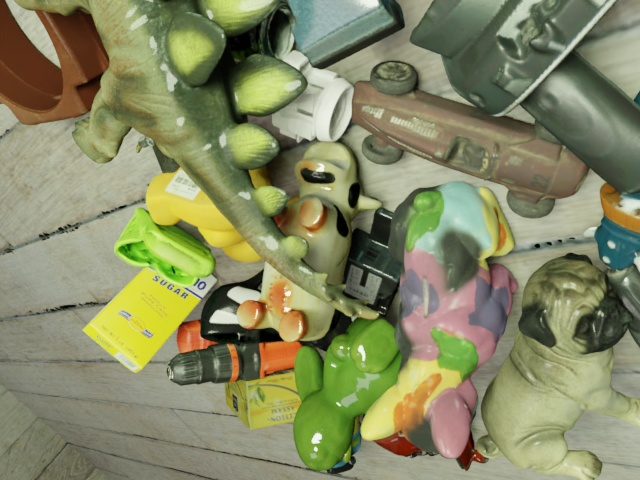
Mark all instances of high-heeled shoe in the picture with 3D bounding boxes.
[{"bbox_3d":[-0.025,0.128,0.677,0.249,0.145,0.086,37,142,1],"label":"high-heeled shoe"}]

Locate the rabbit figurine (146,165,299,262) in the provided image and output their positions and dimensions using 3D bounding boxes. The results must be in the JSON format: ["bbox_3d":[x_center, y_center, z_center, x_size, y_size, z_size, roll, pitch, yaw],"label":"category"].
[{"bbox_3d":[-0.084,-0.033,0.609,0.163,0.122,0.173,12,150,13],"label":"rabbit figurine"}]

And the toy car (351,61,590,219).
[{"bbox_3d":[0.115,-0.082,0.444,0.202,0.053,0.089,22,142,15],"label":"toy car"}]

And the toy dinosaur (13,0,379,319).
[{"bbox_3d":[-0.114,-0.129,0.416,0.199,0.105,0.471,-23,101,46],"label":"toy dinosaur"}]

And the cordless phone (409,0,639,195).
[{"bbox_3d":[0.163,-0.118,0.321,0.184,0.089,0.146,44,141,6],"label":"cordless phone"}]

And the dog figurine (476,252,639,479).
[{"bbox_3d":[0.189,0.114,0.473,0.190,0.172,0.121,49,178,-35],"label":"dog figurine"}]

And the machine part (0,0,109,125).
[{"bbox_3d":[-0.311,-0.232,0.571,0.201,0.087,0.201,2,131,35],"label":"machine part"}]

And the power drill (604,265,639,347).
[{"bbox_3d":[0.366,0.085,0.411,0.207,0.086,0.232,-24,112,42],"label":"power drill"}]

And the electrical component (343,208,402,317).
[{"bbox_3d":[0.060,0.024,0.591,0.075,0.048,0.119,26,142,9],"label":"electrical component"}]

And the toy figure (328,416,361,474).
[{"bbox_3d":[0.022,0.272,0.805,0.082,0.089,0.180,13,114,22],"label":"toy figure"}]

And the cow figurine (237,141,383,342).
[{"bbox_3d":[-0.001,-0.002,0.512,0.086,0.195,0.127,6,171,27],"label":"cow figurine"}]

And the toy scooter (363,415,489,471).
[{"bbox_3d":[0.155,0.268,0.747,0.135,0.075,0.184,46,135,-14],"label":"toy scooter"}]

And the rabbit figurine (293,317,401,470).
[{"bbox_3d":[0.025,0.165,0.600,0.121,0.170,0.159,45,171,-25],"label":"rabbit figurine"}]

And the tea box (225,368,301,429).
[{"bbox_3d":[-0.079,0.218,0.789,0.170,0.098,0.068,163,102,-71],"label":"tea box"}]

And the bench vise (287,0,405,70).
[{"bbox_3d":[-0.022,-0.236,0.321,0.129,0.223,0.240,-19,86,40],"label":"bench vise"}]

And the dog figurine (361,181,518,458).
[{"bbox_3d":[0.104,0.077,0.479,0.109,0.219,0.191,0,130,31],"label":"dog figurine"}]

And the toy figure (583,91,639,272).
[{"bbox_3d":[0.240,-0.040,0.389,0.058,0.064,0.154,-6,132,5],"label":"toy figure"}]

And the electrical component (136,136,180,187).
[{"bbox_3d":[-0.174,-0.090,0.644,0.078,0.045,0.102,19,138,22],"label":"electrical component"}]
